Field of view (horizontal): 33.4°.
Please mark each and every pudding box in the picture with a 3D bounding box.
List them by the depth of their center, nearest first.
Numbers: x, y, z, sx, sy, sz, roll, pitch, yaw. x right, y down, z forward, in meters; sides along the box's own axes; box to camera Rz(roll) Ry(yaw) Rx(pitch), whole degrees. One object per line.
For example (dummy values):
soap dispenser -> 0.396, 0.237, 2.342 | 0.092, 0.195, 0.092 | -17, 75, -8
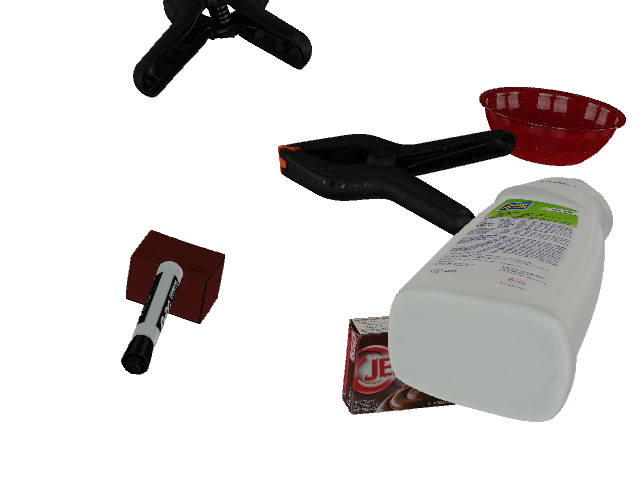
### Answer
pudding box -> 0.081, 0.118, 1.038 | 0.113, 0.090, 0.039 | -4, 28, -17

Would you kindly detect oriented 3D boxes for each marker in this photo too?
marker -> -0.118, 0.054, 0.751 | 0.020, 0.020, 0.121 | 0, 30, 6

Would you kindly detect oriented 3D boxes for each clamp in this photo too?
clamp -> -0.063, -0.162, 0.763 | 0.120, 0.039, 0.171 | -1, 45, 3
clamp -> 0.065, -0.066, 0.949 | 0.210, 0.036, 0.164 | 11, 34, 26

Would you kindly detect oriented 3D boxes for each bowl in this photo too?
bowl -> 0.253, -0.124, 1.188 | 0.162, 0.055, 0.162 | 5, 23, -2

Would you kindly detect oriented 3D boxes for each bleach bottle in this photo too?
bleach bottle -> 0.131, 0.015, 0.644 | 0.103, 0.068, 0.250 | 12, 26, 24

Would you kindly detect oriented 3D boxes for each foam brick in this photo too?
foam brick -> -0.137, 0.034, 1.003 | 0.078, 0.051, 0.053 | 19, 33, 7
